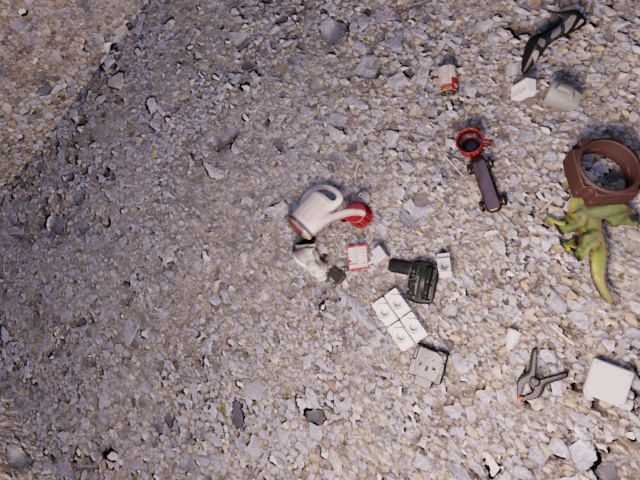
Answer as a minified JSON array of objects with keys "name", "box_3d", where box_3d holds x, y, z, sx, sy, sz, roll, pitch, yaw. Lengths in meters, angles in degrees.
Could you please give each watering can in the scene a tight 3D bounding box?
[{"name":"watering can","box_3d":[0.006,-0.094,1.861,0.102,0.225,0.352,47,-6,-36]}]

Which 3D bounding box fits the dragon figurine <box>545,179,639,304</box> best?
[{"name":"dragon figurine","box_3d":[0.859,-0.033,1.581,0.242,0.416,0.121,-29,-18,6]}]

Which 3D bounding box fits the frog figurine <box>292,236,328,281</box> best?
[{"name":"frog figurine","box_3d":[-0.038,0.080,1.901,0.123,0.157,0.138,-17,17,-19]}]
